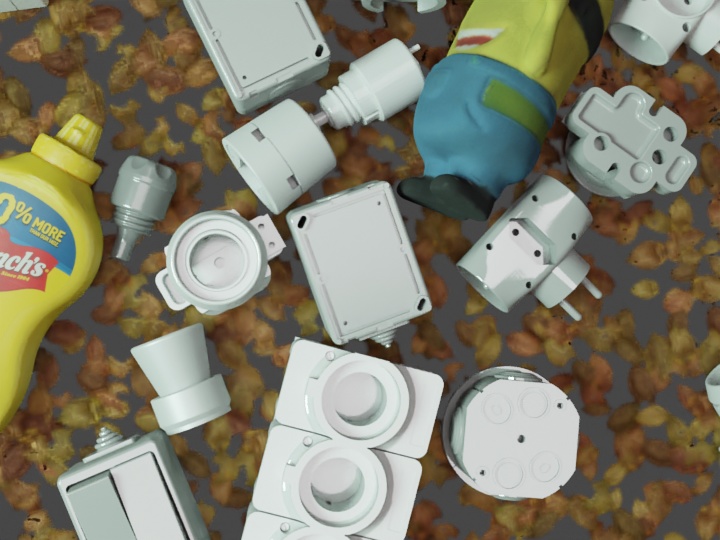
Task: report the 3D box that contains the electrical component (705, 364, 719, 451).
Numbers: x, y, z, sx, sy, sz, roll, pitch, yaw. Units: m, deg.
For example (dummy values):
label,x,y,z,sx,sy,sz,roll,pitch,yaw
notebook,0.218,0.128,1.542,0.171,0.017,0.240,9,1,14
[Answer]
label,x,y,z,sx,sy,sz,roll,pitch,yaw
electrical component,0.250,0.081,0.659,0.078,0.058,0.057,-32,93,-5

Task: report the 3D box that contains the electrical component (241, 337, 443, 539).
label,x,y,z,sx,sy,sz,roll,pitch,yaw
electrical component,-0.014,0.123,0.633,0.089,0.062,0.150,15,87,-4

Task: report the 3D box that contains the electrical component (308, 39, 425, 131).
label,x,y,z,sx,sy,sz,roll,pitch,yaw
electrical component,0.004,-0.108,0.655,0.078,0.040,0.040,-31,90,-5

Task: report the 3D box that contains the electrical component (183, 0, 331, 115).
label,x,y,z,sx,sy,sz,roll,pitch,yaw
electrical component,-0.065,-0.149,0.640,0.062,0.061,0.096,-26,90,-5

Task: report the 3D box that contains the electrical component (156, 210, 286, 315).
label,x,y,z,sx,sy,sz,roll,pitch,yaw
electrical component,-0.083,-0.005,0.635,0.078,0.057,0.058,-30,90,-5

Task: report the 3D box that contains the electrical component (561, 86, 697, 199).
label,x,y,z,sx,sy,sz,roll,pitch,yaw
electrical component,0.158,-0.075,0.657,0.078,0.057,0.058,35,86,-3

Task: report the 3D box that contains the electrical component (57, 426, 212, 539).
label,x,y,z,sx,sy,sz,roll,pitch,yaw
electrical component,-0.132,0.137,0.624,0.062,0.061,0.096,-23,90,-5

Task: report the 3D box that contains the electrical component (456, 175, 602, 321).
label,x,y,z,sx,sy,sz,roll,pitch,yaw
electrical component,0.113,-0.004,0.658,0.079,0.043,0.077,44,85,-3

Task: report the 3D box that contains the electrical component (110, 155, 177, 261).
label,x,y,z,sx,sy,sz,roll,pitch,yaw
electrical component,-0.134,-0.036,0.644,0.035,0.035,0.061,20,89,-4

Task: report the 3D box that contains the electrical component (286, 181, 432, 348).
label,x,y,z,sx,sy,sz,roll,pitch,yaw
electrical component,0.000,0.000,0.643,0.062,0.061,0.096,-20,97,-5

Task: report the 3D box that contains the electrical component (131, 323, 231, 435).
label,x,y,z,sx,sy,sz,roll,pitch,yaw
electrical component,-0.105,0.064,0.637,0.045,0.045,0.055,-21,90,-5

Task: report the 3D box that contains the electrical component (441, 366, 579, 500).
label,x,y,z,sx,sy,sz,roll,pitch,yaw
electrical component,0.092,0.099,0.648,0.080,0.051,0.080,0,88,-5

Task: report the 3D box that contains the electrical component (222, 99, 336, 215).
label,x,y,z,sx,sy,sz,roll,pitch,yaw
electrical component,-0.047,-0.069,0.643,0.047,0.055,0.055,-37,91,-9

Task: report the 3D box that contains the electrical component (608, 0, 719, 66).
label,x,y,z,sx,sy,sz,roll,pitch,yaw
electrical component,0.209,-0.161,0.671,0.079,0.044,0.077,35,86,-2

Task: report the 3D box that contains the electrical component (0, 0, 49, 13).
label,x,y,z,sx,sy,sz,roll,pitch,yaw
electrical component,-0.232,-0.197,0.636,0.076,0.047,0.083,-9,89,-5
